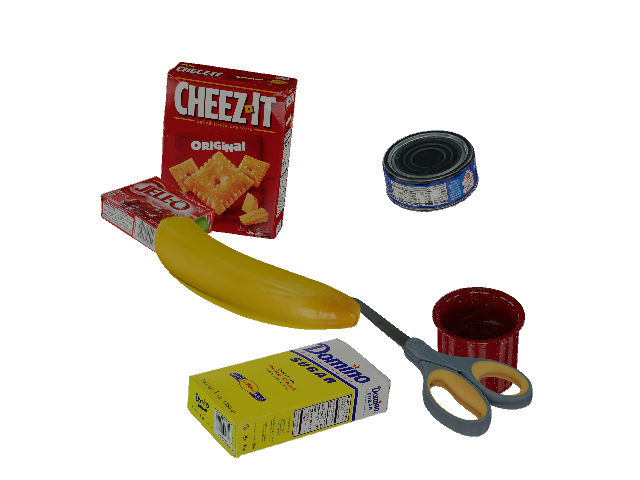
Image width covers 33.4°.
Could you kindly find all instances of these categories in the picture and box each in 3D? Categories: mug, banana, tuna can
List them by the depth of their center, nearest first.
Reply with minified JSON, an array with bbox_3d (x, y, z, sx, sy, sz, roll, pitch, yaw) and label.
[{"bbox_3d":[-0.057,0.017,0.700,0.069,0.037,0.198,-19,30,-31],"label":"banana"},{"bbox_3d":[0.100,-0.065,0.978,0.086,0.034,0.086,-9,37,6],"label":"tuna can"},{"bbox_3d":[0.168,0.101,1.107,0.093,0.081,0.117,16,39,28],"label":"mug"}]

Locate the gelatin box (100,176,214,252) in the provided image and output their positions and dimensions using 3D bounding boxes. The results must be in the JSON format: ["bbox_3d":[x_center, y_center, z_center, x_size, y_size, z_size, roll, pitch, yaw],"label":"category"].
[{"bbox_3d":[-0.161,-0.028,1.053,0.089,0.030,0.073,30,35,31],"label":"gelatin box"}]

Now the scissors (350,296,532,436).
[{"bbox_3d":[0.100,0.092,0.877,0.096,0.016,0.202,-7,30,-16],"label":"scissors"}]

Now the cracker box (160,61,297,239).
[{"bbox_3d":[-0.126,-0.118,1.427,0.164,0.214,0.072,9,22,6],"label":"cracker box"}]

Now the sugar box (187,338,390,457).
[{"bbox_3d":[-0.029,0.148,1.032,0.175,0.048,0.093,-14,31,-31],"label":"sugar box"}]
